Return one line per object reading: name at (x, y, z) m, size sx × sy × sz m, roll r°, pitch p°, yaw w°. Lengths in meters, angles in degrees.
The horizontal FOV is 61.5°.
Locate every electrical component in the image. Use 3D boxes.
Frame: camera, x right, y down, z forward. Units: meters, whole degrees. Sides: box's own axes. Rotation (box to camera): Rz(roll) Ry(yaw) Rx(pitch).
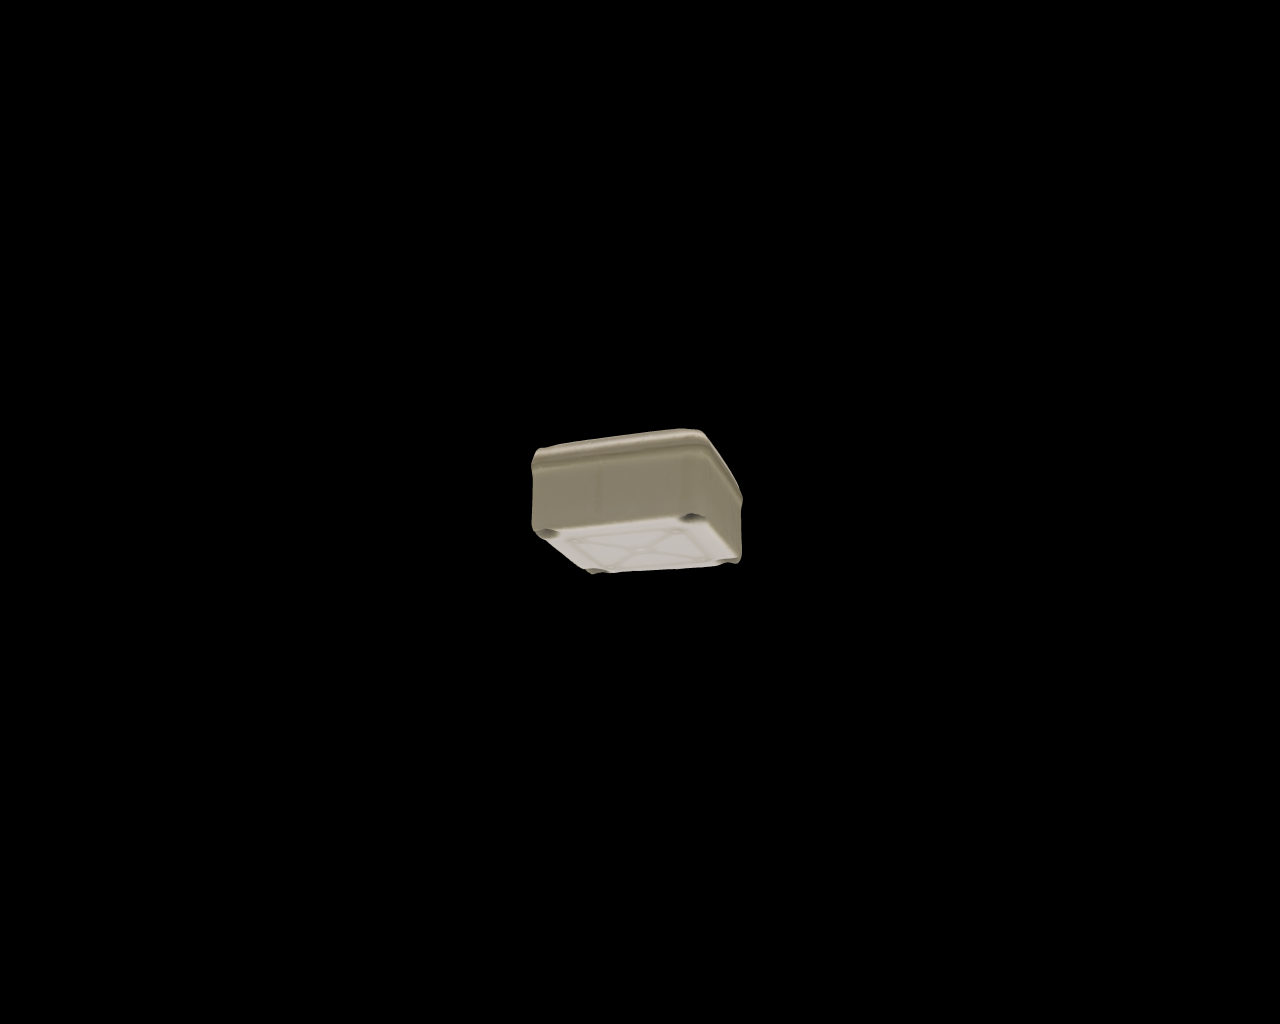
electrical component at (0.001, -0.003, 0.650) m, size 0.109 × 0.056 × 0.108 m, roll -6°, pitch -19°, yaw 16°
